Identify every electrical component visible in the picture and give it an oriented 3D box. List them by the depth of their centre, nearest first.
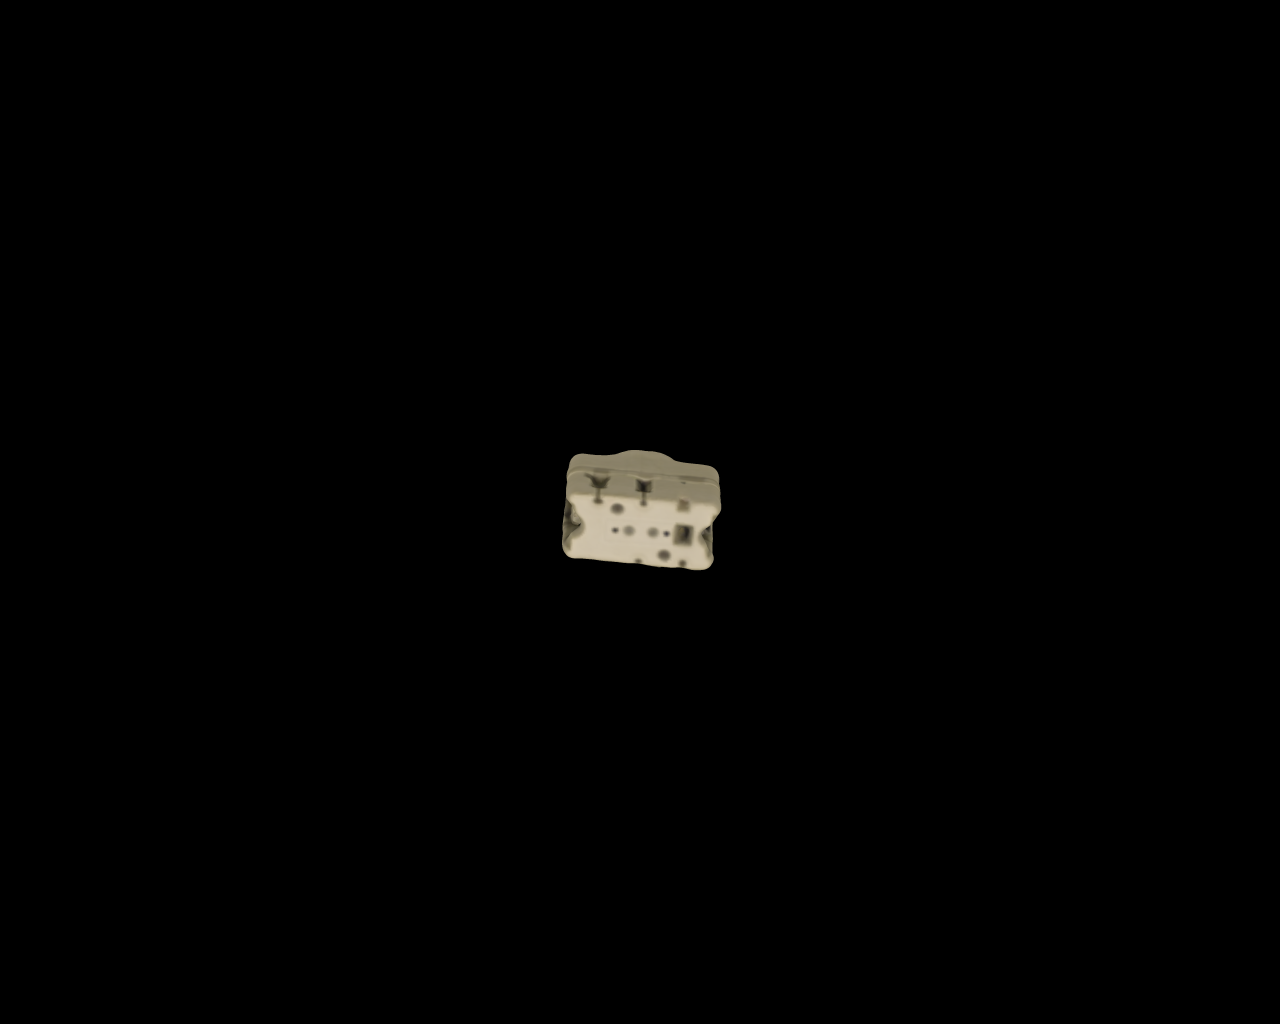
[{"bbox_3d":[0.001,-0.003,0.650,0.089,0.050,0.056,5,31,-3],"label":"electrical component"}]
